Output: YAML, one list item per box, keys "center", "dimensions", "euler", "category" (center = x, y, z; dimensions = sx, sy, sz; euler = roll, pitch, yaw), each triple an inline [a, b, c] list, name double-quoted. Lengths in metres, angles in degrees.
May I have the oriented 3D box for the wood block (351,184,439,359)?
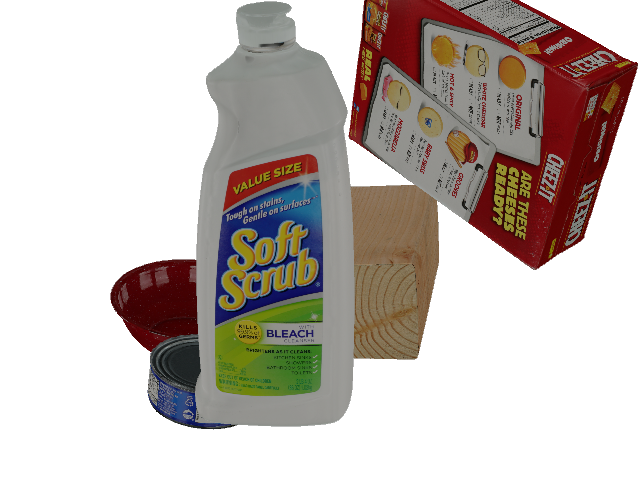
- center: [0.056, 0.023, 0.989]
  dimensions: [0.091, 0.090, 0.206]
  euler: [0, 22, 11]
  category: "wood block"

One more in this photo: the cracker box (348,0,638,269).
- center: [0.122, -0.106, 0.826]
  dimensions: [0.072, 0.164, 0.214]
  euler: [-28, 50, -33]
  category: "cracker box"

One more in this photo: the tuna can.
- center: [-0.085, 0.104, 0.796]
  dimensions: [0.086, 0.034, 0.086]
  euler: [7, 22, -3]
  category: "tuna can"

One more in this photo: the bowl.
- center: [-0.136, 0.080, 1.103]
  dimensions: [0.162, 0.055, 0.162]
  euler: [5, 27, -3]
  category: "bowl"

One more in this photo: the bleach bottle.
- center: [-0.032, -0.011, 0.620]
  dimensions: [0.102, 0.251, 0.068]
  euler: [1, 27, 7]
  category: "bleach bottle"
